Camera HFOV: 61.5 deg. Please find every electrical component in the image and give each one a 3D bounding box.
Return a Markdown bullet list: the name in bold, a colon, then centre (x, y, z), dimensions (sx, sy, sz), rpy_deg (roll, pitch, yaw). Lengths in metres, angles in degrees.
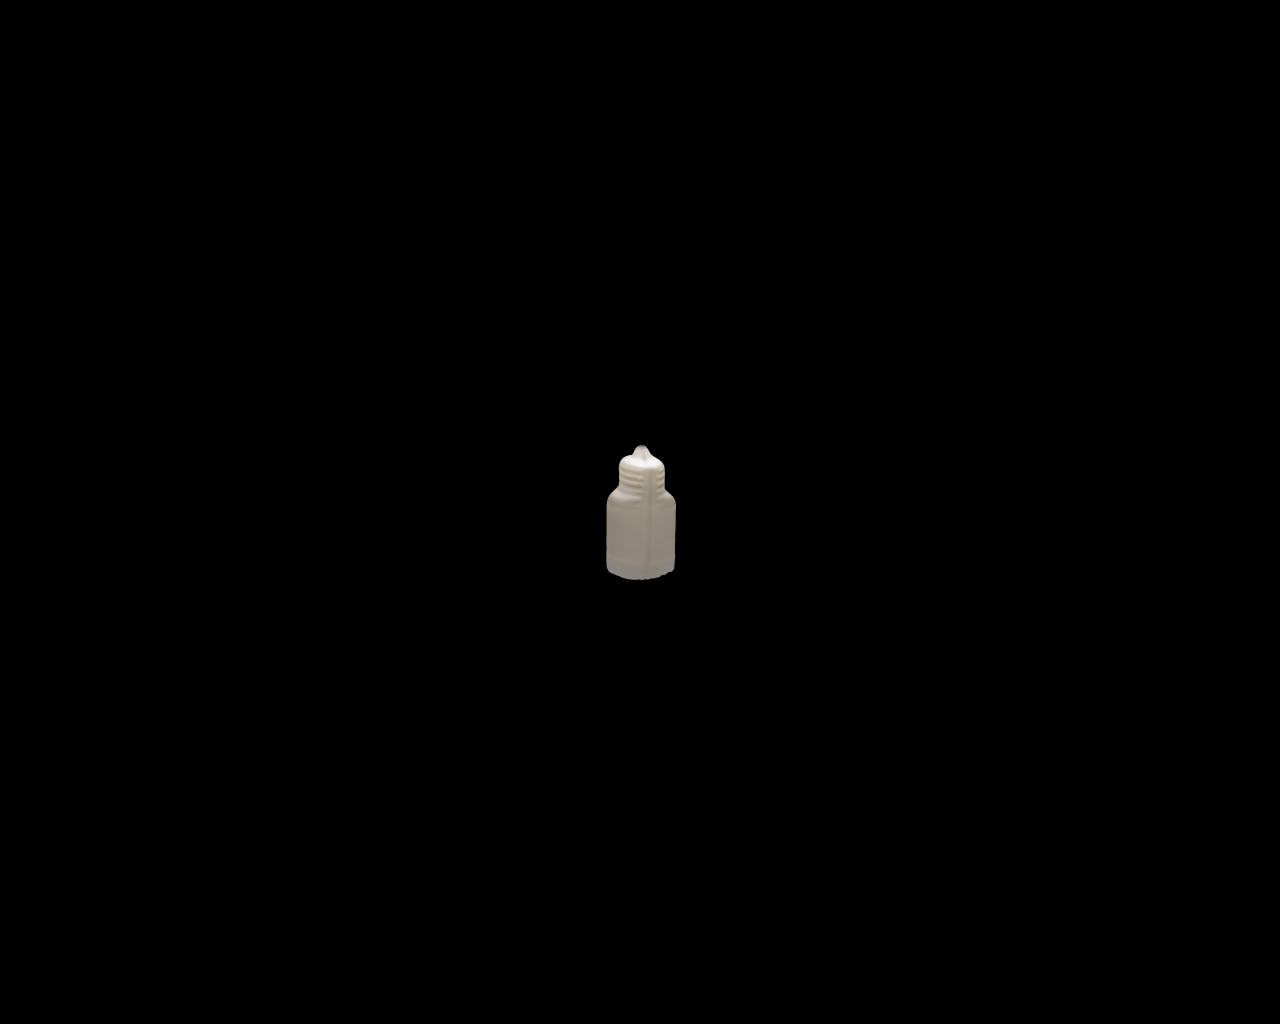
- **electrical component**: centre (0.001, -0.003, 0.650), dimensions (0.043, 0.080, 0.043), rpy_deg (0, 15, 0)
